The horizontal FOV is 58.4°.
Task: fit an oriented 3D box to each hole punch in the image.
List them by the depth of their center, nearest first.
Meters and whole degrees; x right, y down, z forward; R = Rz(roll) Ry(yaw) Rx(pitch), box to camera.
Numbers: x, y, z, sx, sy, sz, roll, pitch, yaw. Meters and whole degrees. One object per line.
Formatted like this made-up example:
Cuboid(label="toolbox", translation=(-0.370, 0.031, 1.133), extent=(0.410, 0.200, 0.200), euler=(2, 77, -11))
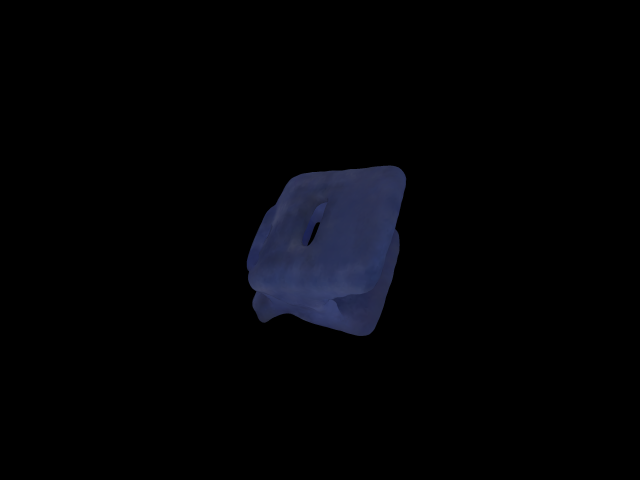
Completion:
Cuboid(label="hole punch", translation=(0.004, 0.001, 0.400), extent=(0.101, 0.091, 0.109), euler=(14, 58, 9))
